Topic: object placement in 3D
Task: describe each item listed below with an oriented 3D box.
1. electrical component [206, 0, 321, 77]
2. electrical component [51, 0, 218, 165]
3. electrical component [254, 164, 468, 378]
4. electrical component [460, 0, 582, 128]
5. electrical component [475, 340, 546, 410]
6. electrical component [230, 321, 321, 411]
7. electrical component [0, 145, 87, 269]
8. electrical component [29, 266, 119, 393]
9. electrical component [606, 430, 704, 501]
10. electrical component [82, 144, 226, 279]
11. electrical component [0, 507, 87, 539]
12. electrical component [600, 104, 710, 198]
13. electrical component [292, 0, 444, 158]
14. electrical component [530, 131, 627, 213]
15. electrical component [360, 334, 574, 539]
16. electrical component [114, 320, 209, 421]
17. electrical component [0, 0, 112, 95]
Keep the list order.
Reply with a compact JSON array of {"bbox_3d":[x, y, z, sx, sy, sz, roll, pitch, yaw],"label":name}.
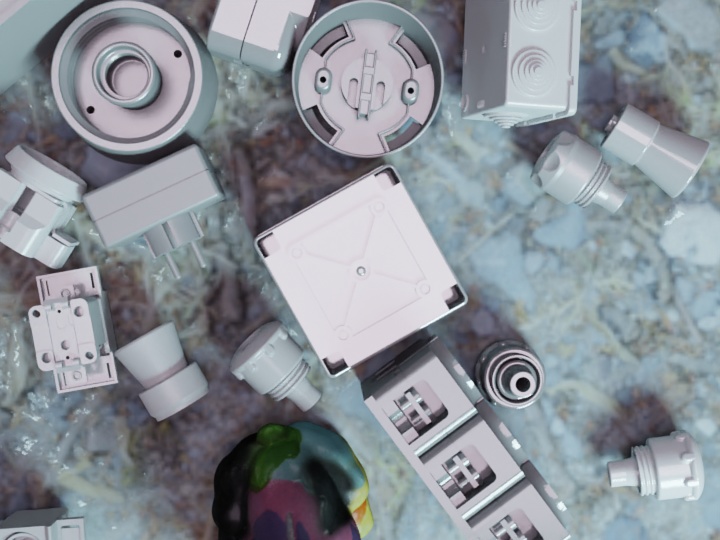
[{"bbox_3d":[-0.059,-0.181,0.718,0.059,0.054,0.095,18,91,-2],"label":"electrical component"},{"bbox_3d":[-0.152,-0.126,0.714,0.108,0.060,0.108,0,91,-2],"label":"electrical component"},{"bbox_3d":[0.000,0.000,0.723,0.109,0.056,0.108,-29,92,-1],"label":"electrical component"},{"bbox_3d":[0.102,-0.142,0.702,0.048,0.100,0.099,2,92,-14],"label":"electrical component"},{"bbox_3d":[0.104,0.073,0.725,0.048,0.062,0.048,0,91,-2],"label":"electrical component"},{"bbox_3d":[-0.054,0.069,0.730,0.048,0.048,0.062,-44,99,0],"label":"electrical component"},{"bbox_3d":[-0.219,-0.046,0.716,0.078,0.058,0.057,32,93,-2],"label":"electrical component"},{"bbox_3d":[-0.191,0.040,0.716,0.042,0.064,0.081,-11,91,-2],"label":"electrical component"},{"bbox_3d":[0.202,0.137,0.739,0.062,0.048,0.048,-8,92,6],"label":"electrical component"},{"bbox_3d":[-0.129,-0.032,0.723,0.083,0.047,0.075,-25,92,-1],"label":"electrical component"},{"bbox_3d":[-0.217,0.225,0.719,0.079,0.063,0.121,-4,92,-2],"label":"electrical component"},{"bbox_3d":[0.199,-0.084,0.735,0.065,0.044,0.044,31,90,3],"label":"electrical component"},{"bbox_3d":[0.005,-0.123,0.716,0.099,0.064,0.099,0,92,-2],"label":"electrical component"},{"bbox_3d":[0.152,-0.063,0.732,0.062,0.043,0.043,33,90,-3],"label":"electrical component"},{"bbox_3d":[0.070,0.121,0.711,0.062,0.089,0.150,-37,92,0],"label":"electrical component"},{"bbox_3d":[-0.133,0.068,0.727,0.045,0.045,0.055,-30,92,-1],"label":"electrical component"},{"bbox_3d":[-0.200,-0.197,0.688,0.186,0.105,0.060,-40,92,0],"label":"electrical component"}]
